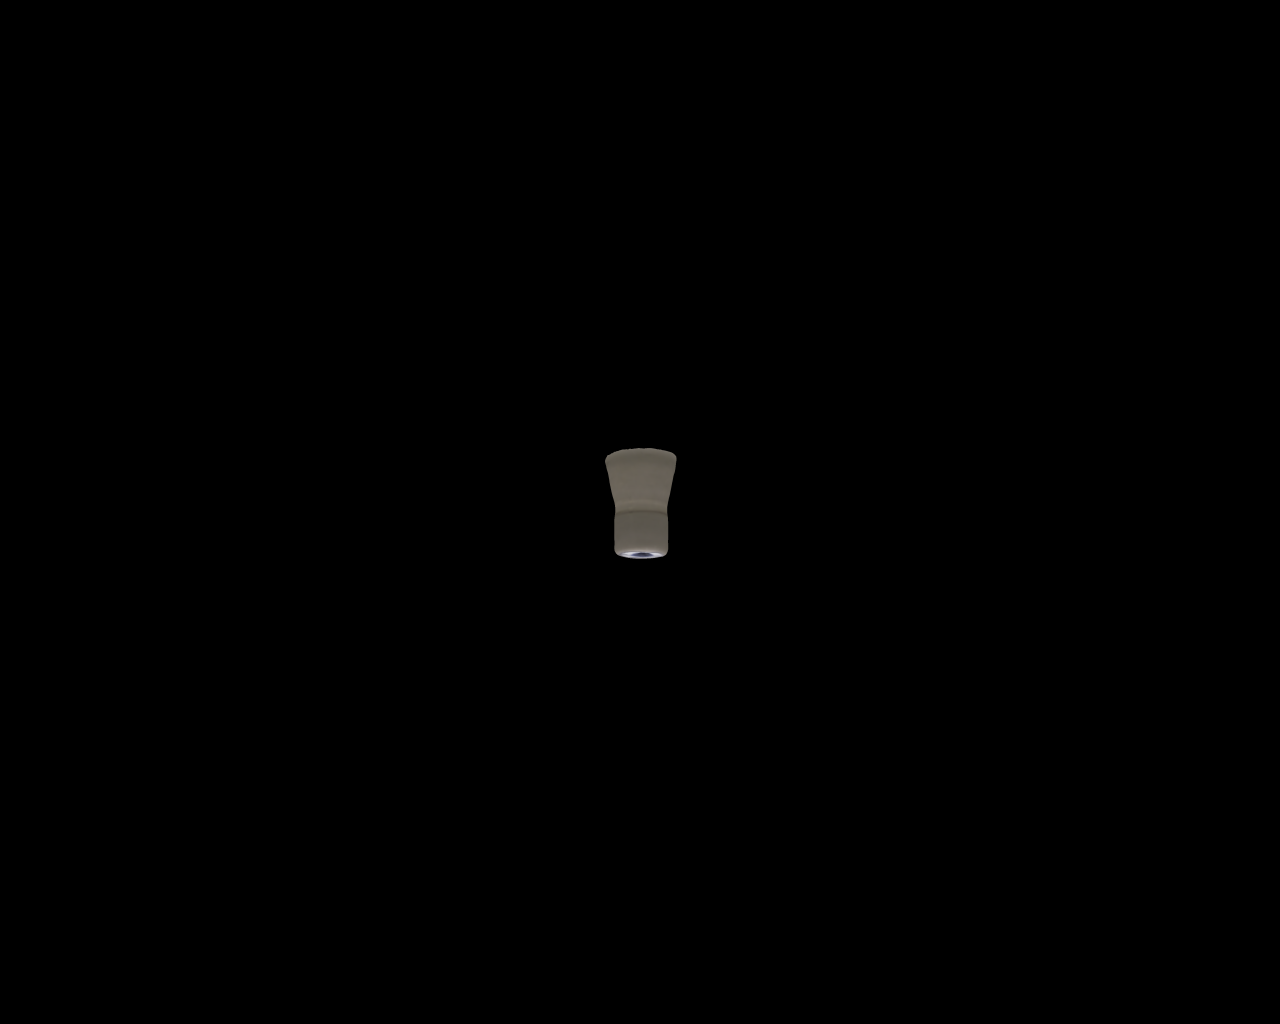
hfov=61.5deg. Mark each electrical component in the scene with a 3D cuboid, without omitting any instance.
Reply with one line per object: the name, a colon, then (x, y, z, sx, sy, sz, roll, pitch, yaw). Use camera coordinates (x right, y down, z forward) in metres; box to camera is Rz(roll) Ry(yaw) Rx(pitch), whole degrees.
electrical component: (0.001, -0.003, 0.650, 0.044, 0.065, 0.044, 0, -11, 0)
